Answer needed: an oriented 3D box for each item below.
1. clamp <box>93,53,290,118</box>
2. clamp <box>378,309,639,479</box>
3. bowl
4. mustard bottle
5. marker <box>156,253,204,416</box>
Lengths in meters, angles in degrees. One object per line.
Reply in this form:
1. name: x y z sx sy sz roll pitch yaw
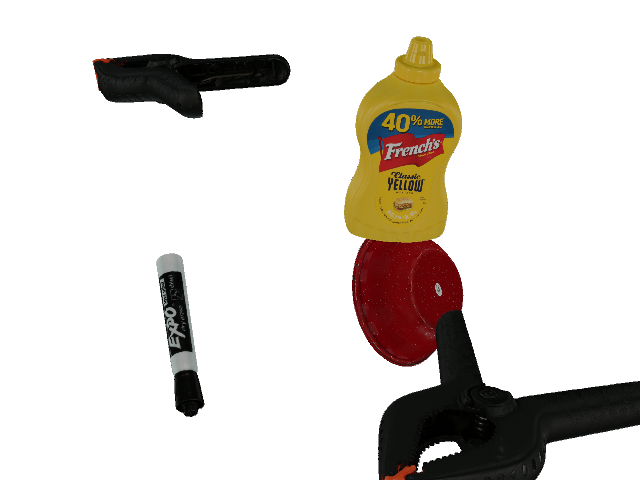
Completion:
1. clamp: -0.112 -0.133 0.866 0.172 0.039 0.120 18 26 42
2. clamp: 0.091 0.100 0.631 0.165 0.036 0.209 20 29 39
3. bowl: 0.109 0.058 1.185 0.055 0.162 0.161 -12 -9 44
4. mustard bottle: 0.079 -0.093 0.977 0.096 0.192 0.058 3 29 -6
5. marker: -0.095 0.063 0.721 0.020 0.121 0.020 -9 -34 -6
